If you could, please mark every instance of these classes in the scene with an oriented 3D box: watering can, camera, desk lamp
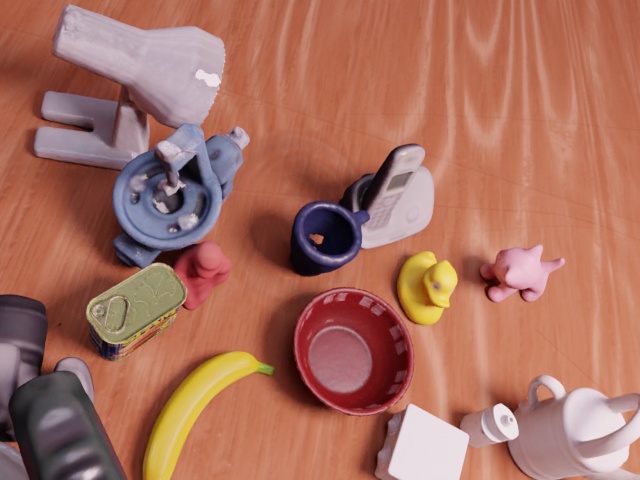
[{"bbox_3d":[0.336,0.241,0.708,0.173,0.193,0.101,34,57,-3],"label":"watering can"},{"bbox_3d":[-0.296,0.124,0.566,0.143,0.100,0.137,6,62,-19],"label":"camera"},{"bbox_3d":[-0.231,-0.175,0.681,0.204,0.213,0.118,6,62,-19],"label":"desk lamp"}]

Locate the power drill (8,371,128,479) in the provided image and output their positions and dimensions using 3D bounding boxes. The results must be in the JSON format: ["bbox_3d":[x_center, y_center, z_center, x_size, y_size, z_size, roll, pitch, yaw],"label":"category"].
[{"bbox_3d":[-0.193,0.231,0.488,0.076,0.208,0.229,-23,74,-30],"label":"power drill"}]

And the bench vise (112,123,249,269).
[{"bbox_3d":[-0.158,-0.085,0.660,0.121,0.219,0.207,24,58,-9],"label":"bench vise"}]

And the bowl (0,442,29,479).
[{"bbox_3d":[-0.324,0.261,0.499,0.168,0.074,0.167,10,61,-17],"label":"bowl"}]

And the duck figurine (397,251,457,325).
[{"bbox_3d":[0.157,0.057,0.795,0.078,0.086,0.104,10,61,-17],"label":"duck figurine"}]

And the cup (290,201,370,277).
[{"bbox_3d":[0.007,0.003,0.756,0.118,0.095,0.091,-28,77,-31],"label":"cup"}]

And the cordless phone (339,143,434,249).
[{"bbox_3d":[0.116,-0.072,0.786,0.148,0.185,0.094,-20,73,-29],"label":"cordless phone"}]

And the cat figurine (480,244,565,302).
[{"bbox_3d":[0.300,0.044,0.841,0.128,0.117,0.067,-2,65,-23],"label":"cat figurine"}]

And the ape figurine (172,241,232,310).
[{"bbox_3d":[-0.141,0.032,0.683,0.078,0.092,0.076,-7,67,-25],"label":"ape figurine"}]
